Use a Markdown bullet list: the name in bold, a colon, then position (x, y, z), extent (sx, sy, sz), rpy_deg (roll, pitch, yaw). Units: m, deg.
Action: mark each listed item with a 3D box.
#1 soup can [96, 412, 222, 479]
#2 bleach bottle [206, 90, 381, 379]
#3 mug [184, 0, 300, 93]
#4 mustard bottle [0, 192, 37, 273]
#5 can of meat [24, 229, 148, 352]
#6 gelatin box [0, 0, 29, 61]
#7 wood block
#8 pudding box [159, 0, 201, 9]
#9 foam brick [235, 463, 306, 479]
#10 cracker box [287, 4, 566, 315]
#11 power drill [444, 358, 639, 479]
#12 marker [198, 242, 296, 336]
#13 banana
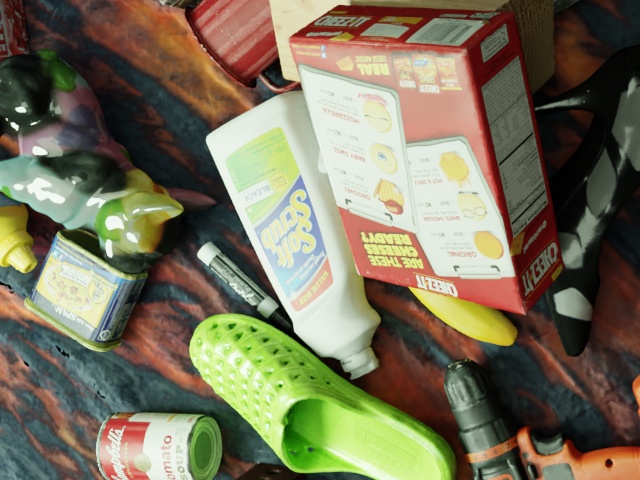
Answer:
- **soup can**: position (-0.154, 0.201, 1.029), extent (0.102, 0.068, 0.068), rpy_deg (-2, 95, 22)
- **bleach bottle**: position (-0.006, 0.001, 0.948), extent (0.103, 0.068, 0.251), rpy_deg (-26, 88, 25)
- **mug**: position (-0.051, -0.184, 0.934), extent (0.082, 0.093, 0.117), rpy_deg (-38, 89, 17)
- **mustard bottle**: position (-0.350, -0.040, 1.070), extent (0.192, 0.096, 0.058), rpy_deg (45, 111, 12)
- **can of meat**: position (-0.228, 0.047, 1.050), extent (0.102, 0.057, 0.084), rpy_deg (30, 104, 17)
- **gelatin box**: position (-0.321, -0.201, 1.052), extent (0.030, 0.073, 0.089), rpy_deg (-5, 94, 23)
- **wood block**: position (0.071, -0.167, 0.842), extent (0.206, 0.090, 0.090), rpy_deg (16, 131, 34)
- **pudding box**: position (-0.102, -0.243, 0.924), extent (0.090, 0.113, 0.039), rpy_deg (-39, 96, 10)
- **foam brick**: position (-0.052, 0.245, 0.985), extent (0.053, 0.078, 0.051), rpy_deg (4, 99, 22)
- **cracker box**: position (0.081, -0.063, 0.787), extent (0.164, 0.072, 0.213), rpy_deg (13, 132, 42)
- **power drill**: position (0.209, 0.163, 0.878), extent (0.188, 0.057, 0.184), rpy_deg (-24, 90, 26)
- **marker**: position (-0.066, 0.047, 1.001), extent (0.121, 0.020, 0.020), rpy_deg (41, 109, 13)
- **banana**: position (0.096, 0.013, 0.918), extent (0.070, 0.037, 0.198), rpy_deg (-30, 84, 25)
